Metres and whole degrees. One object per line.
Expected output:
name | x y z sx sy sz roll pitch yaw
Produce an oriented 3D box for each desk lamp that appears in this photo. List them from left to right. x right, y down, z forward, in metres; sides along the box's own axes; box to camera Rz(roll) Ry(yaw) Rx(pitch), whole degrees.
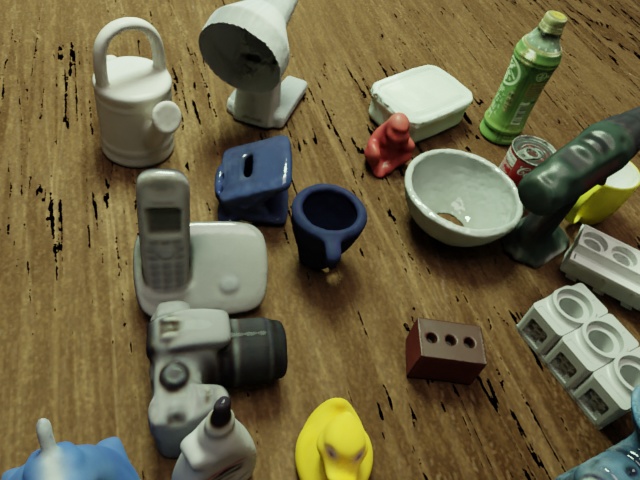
desk lamp | -0.086 -0.272 0.840 0.118 0.213 0.203 20 48 5

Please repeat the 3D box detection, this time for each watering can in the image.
watering can | -0.239 -0.195 0.751 0.172 0.194 0.101 28 50 12

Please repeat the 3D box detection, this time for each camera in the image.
camera | -0.100 0.124 0.570 0.137 0.101 0.143 -3 50 -15

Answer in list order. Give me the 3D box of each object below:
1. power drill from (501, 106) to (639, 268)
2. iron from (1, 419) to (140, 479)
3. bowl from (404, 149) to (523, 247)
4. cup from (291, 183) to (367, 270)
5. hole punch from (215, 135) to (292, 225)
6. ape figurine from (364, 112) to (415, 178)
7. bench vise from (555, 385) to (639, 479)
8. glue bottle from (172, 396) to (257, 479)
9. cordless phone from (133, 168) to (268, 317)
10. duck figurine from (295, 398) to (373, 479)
power drill | 0.332 -0.067 0.761 0.230 0.208 0.075 -27 60 -31
iron | -0.170 0.259 0.410 0.119 0.141 0.257 -14 54 -23
bowl | 0.190 -0.047 0.801 0.167 0.075 0.167 7 49 -7
cup | 0.006 0.003 0.703 0.092 0.095 0.117 2 49 -11
hole punch | -0.087 -0.082 0.757 0.101 0.091 0.108 4 49 -10
ape figurine | 0.108 -0.150 0.860 0.078 0.092 0.076 4 49 -9
bench vise | 0.333 0.198 0.525 0.208 0.220 0.121 -33 63 -33
glue bottle | -0.087 0.175 0.481 0.078 0.173 0.037 -27 60 -30
cordless phone | -0.126 0.001 0.614 0.148 0.185 0.094 -5 51 -16
duck figurine | 0.019 0.194 0.546 0.077 0.086 0.104 8 49 -6
